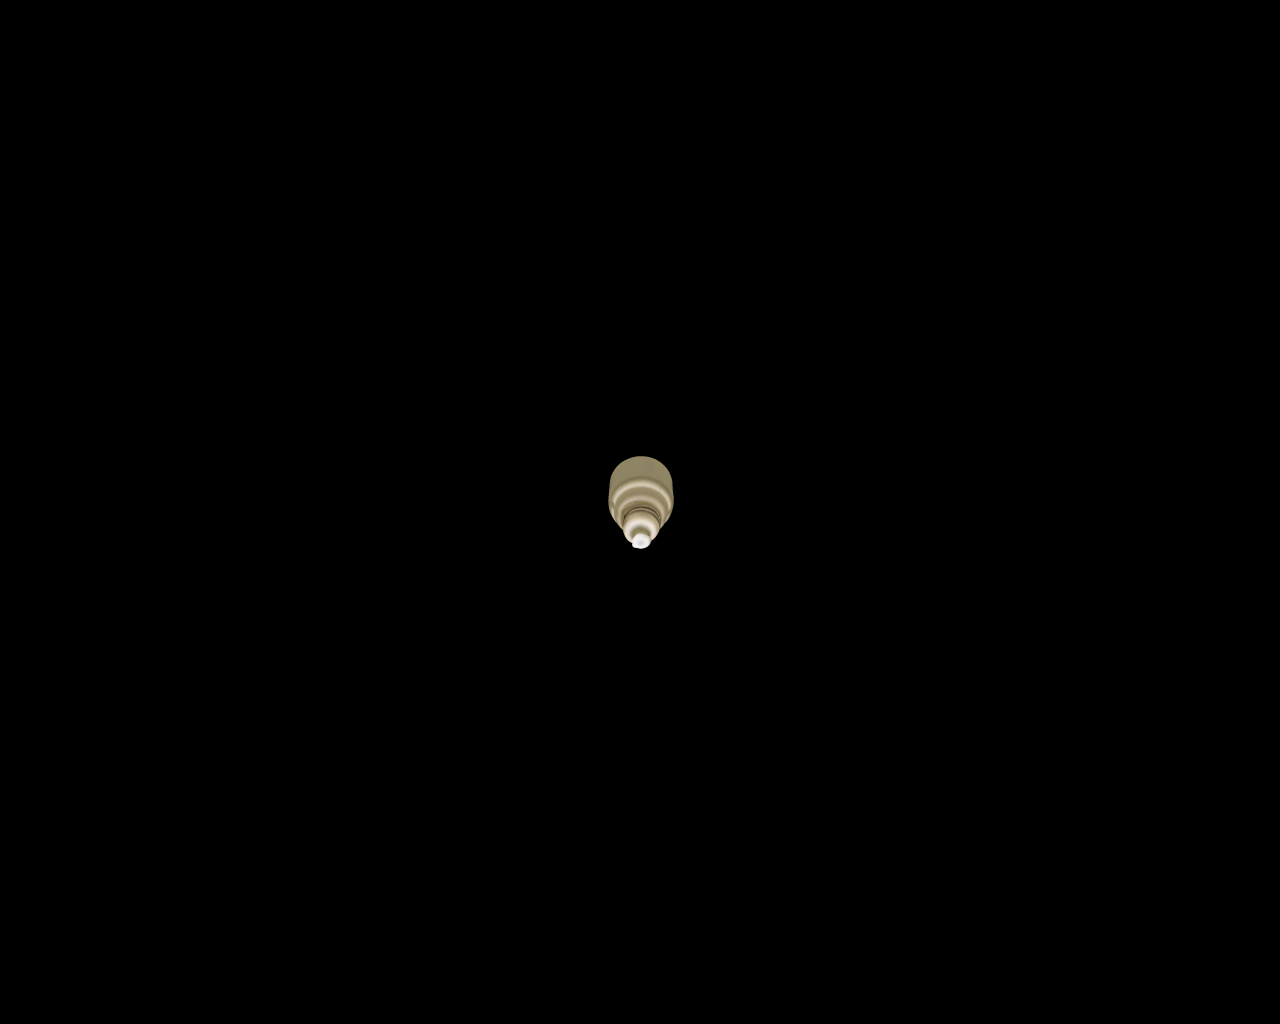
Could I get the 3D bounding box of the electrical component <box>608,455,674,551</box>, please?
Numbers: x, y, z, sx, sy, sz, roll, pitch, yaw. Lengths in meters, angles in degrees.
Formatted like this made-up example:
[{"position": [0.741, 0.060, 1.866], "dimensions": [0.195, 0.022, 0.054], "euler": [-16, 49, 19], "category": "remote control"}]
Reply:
[{"position": [0.001, -0.003, 0.650], "dimensions": [0.040, 0.040, 0.078], "euler": [0, 31, 0], "category": "electrical component"}]
